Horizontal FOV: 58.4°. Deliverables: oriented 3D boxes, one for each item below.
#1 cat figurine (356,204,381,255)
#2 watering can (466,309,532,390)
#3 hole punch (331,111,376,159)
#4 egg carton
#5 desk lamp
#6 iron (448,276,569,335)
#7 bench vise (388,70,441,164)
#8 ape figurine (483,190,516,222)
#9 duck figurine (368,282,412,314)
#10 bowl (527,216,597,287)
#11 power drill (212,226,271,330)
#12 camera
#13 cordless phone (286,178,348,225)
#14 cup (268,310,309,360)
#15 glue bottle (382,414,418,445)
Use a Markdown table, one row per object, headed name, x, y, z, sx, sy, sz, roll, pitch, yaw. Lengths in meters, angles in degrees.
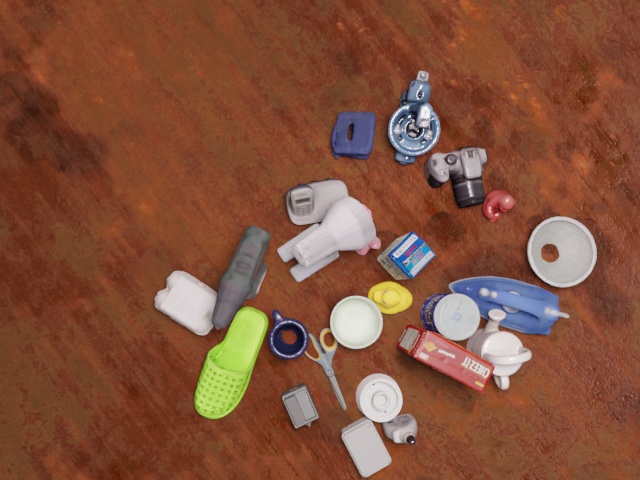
| name | x | y | z | sx | sy | sz | roll | pitch | yaw |
| --- | --- | --- | --- | --- | --- | --- | --- | --- | --- |
| cat figurine | 0.099 | -0.031 | 1.336 | 0.067 | 0.117 | 0.128 | -27 | 87 | -5 |
| watering can | 0.403 | 0.248 | 1.290 | 0.101 | 0.194 | 0.173 | -29 | 87 | -5 |
| hole punch | 0.079 | -0.250 | 1.367 | 0.101 | 0.091 | 0.109 | 7 | 85 | -2 |
| egg carton | -0.299 | 0.144 | 1.325 | 0.150 | 0.069 | 0.107 | 32 | 84 | 0 |
| desk lamp | 0.012 | 0.005 | 1.280 | 0.203 | 0.213 | 0.118 | -34 | 87 | -5 |
| iron | 0.437 | 0.143 | 1.327 | 0.258 | 0.141 | 0.119 | 16 | 85 | -1 |
| bench vise | 0.214 | -0.294 | 1.313 | 0.121 | 0.219 | 0.207 | -7 | 85 | -3 |
| ape figurine | 0.434 | -0.086 | 1.371 | 0.078 | 0.092 | 0.076 | -8 | 85 | -3 |
| duck figurine | 0.168 | 0.136 | 1.342 | 0.104 | 0.086 | 0.077 | 7 | 85 | -2 |
| bowl | 0.568 | 0.031 | 1.377 | 0.167 | 0.074 | 0.167 | 0 | 85 | -3 |
| power drill | -0.171 | 0.085 | 1.267 | 0.075 | 0.208 | 0.230 | 21 | 84 | -1 |
| camera | 0.336 | -0.147 | 1.367 | 0.143 | 0.100 | 0.137 | -10 | 86 | -4 |
| cordless phone | -0.005 | -0.097 | 1.302 | 0.147 | 0.185 | 0.094 | -15 | 86 | -4 |
| cup | -0.078 | 0.213 | 1.318 | 0.092 | 0.095 | 0.118 | -28 | 87 | -5 |
| glue bottle | 0.187 | 0.428 | 1.274 | 0.078 | 0.173 | 0.037 | -13 | 86 | -4 |
